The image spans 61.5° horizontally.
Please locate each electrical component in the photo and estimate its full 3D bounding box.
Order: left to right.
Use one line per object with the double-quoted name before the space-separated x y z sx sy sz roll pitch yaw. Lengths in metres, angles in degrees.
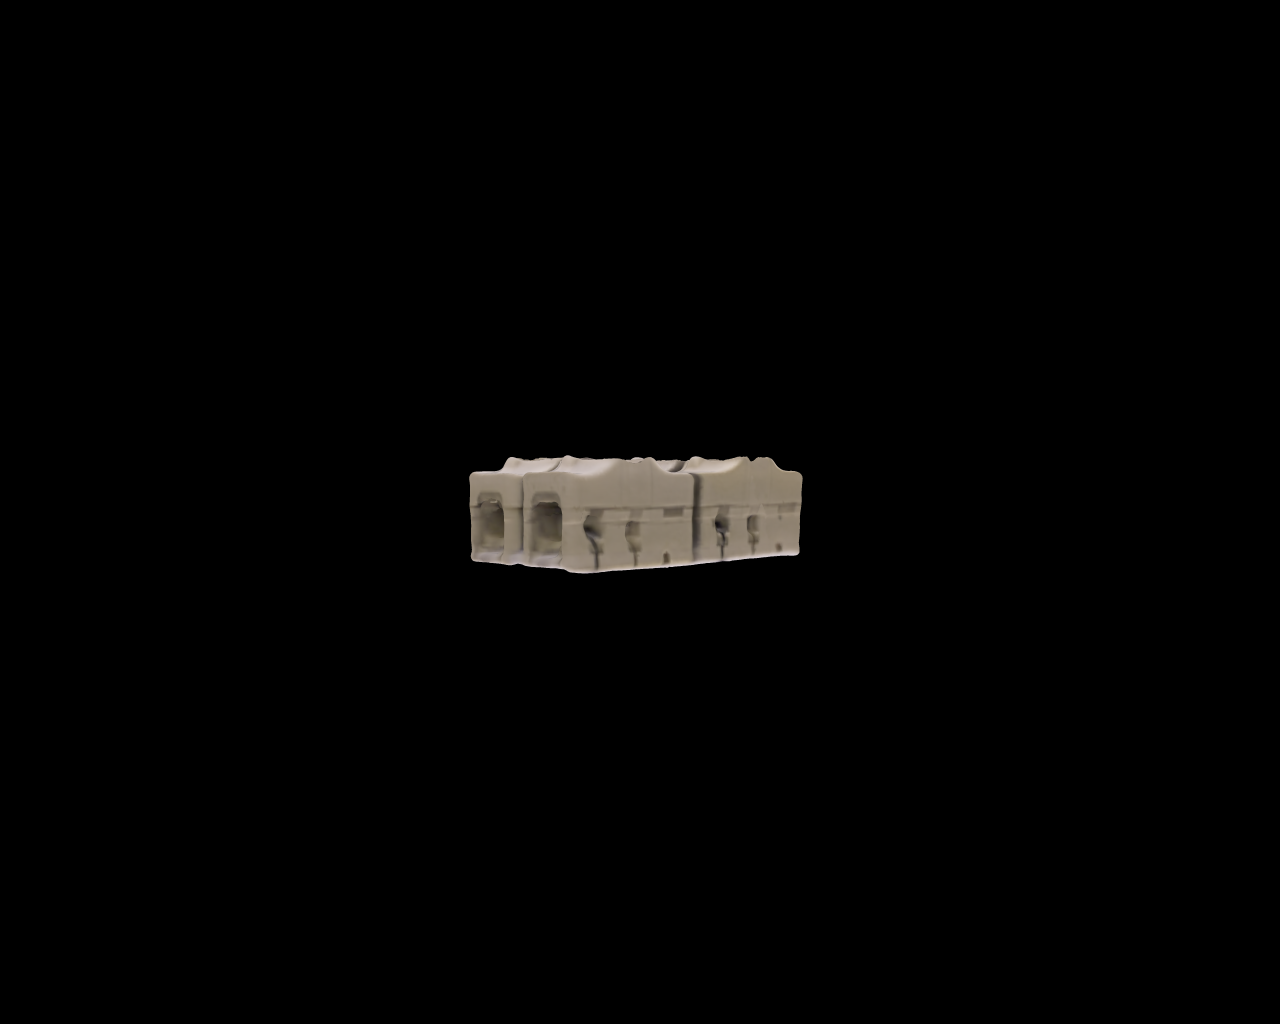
"electrical component" 0.001 -0.003 0.650 0.186 0.060 0.105 -2 3 -40
